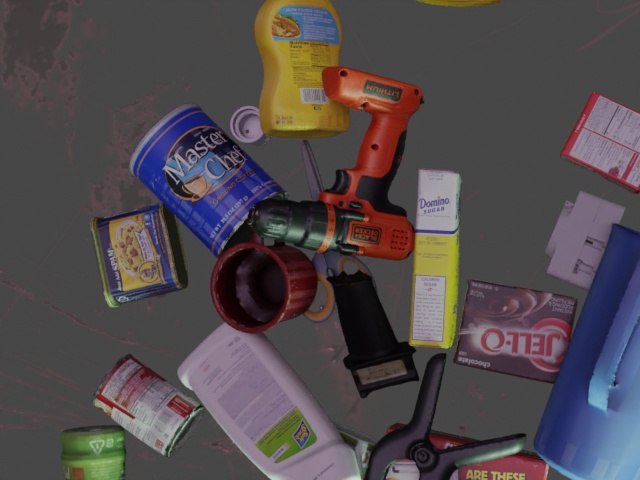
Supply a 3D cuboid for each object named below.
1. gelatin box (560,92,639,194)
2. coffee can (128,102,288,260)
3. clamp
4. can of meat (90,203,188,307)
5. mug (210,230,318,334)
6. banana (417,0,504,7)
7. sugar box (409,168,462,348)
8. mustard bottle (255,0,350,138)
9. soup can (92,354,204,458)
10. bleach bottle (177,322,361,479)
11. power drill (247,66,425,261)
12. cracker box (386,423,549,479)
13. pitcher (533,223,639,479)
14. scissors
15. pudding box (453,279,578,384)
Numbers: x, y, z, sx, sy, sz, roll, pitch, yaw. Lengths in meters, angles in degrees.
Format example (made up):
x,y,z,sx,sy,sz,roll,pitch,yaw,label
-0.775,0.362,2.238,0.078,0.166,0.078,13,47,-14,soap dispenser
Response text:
x,y,z,sx,sy,sz,roll,pitch,yaw,label
0.301,-0.099,1.087,0.089,0.030,0.073,27,91,11,gelatin box
-0.118,-0.062,1.133,0.140,0.102,0.103,44,96,10,coffee can
0.100,0.196,1.037,0.171,0.039,0.120,-37,73,6,clamp
-0.196,0.015,1.168,0.084,0.057,0.102,-13,85,8,can of meat
-0.054,0.035,1.112,0.093,0.081,0.117,0,92,26,mug
0.141,-0.279,1.129,0.198,0.037,0.069,-1,69,10,banana
0.119,0.020,1.085,0.048,0.093,0.176,5,88,11,sugar box
-0.022,-0.206,1.133,0.096,0.058,0.191,-2,85,-26,mustard bottle
-0.184,0.179,1.151,0.102,0.068,0.068,33,93,11,soup can
-0.042,0.193,1.071,0.102,0.068,0.251,-45,54,6,bleach bottle
0.024,-0.078,1.087,0.184,0.057,0.188,9,93,-26,power drill
0.131,0.307,1.078,0.164,0.072,0.214,11,88,12,cracker box
0.292,0.113,1.010,0.149,0.145,0.243,19,98,-18,pitcher
-0.008,0.001,1.150,0.096,0.016,0.202,-30,82,10,scissors
0.200,0.093,1.092,0.113,0.039,0.090,10,90,12,pudding box
